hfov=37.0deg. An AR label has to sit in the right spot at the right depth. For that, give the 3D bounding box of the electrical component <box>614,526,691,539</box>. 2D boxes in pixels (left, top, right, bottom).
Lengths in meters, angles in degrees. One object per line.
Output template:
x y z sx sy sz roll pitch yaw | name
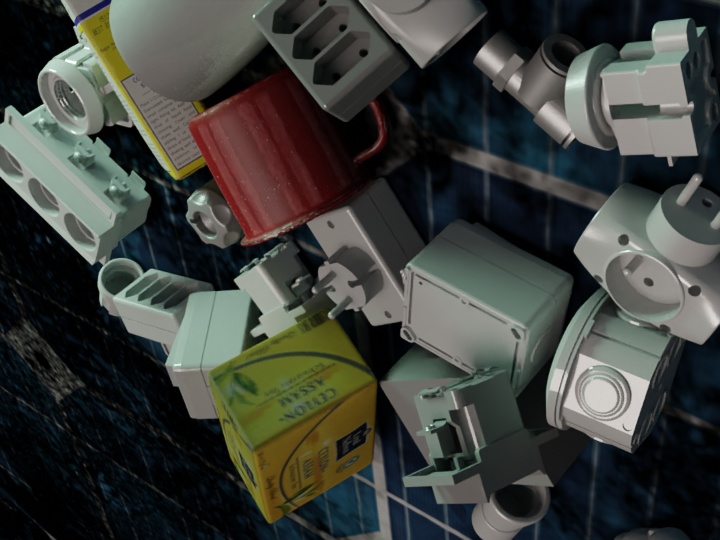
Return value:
0.179 0.185 0.683 0.048 0.048 0.062 57 152 -13 | electrical component

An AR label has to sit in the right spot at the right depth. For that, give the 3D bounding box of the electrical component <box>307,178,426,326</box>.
0.000 0.000 0.666 0.047 0.076 0.083 -14 113 52 | electrical component

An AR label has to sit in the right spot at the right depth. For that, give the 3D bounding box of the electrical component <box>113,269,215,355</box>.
-0.154 0.048 0.906 0.083 0.047 0.075 12 132 41 | electrical component

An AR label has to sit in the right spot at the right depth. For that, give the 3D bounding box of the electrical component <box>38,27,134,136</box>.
-0.188 -0.131 0.759 0.058 0.057 0.078 18 136 36 | electrical component

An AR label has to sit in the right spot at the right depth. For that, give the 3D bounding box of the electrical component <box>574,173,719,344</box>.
0.153 -0.014 0.514 0.077 0.044 0.079 38 144 14 | electrical component

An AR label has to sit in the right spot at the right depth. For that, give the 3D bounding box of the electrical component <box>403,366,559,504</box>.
0.063 0.089 0.582 0.042 0.081 0.063 -16 89 52 | electrical component

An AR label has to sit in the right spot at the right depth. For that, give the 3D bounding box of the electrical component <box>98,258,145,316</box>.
-0.211 0.017 0.946 0.040 0.040 0.046 44 152 6 | electrical component

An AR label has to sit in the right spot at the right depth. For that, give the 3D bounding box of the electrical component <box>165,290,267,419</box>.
-0.108 0.060 0.828 0.061 0.096 0.061 -3 134 7 | electrical component

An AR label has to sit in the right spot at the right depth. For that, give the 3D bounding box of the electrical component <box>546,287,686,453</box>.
0.135 0.053 0.570 0.051 0.080 0.080 22 138 25 | electrical component

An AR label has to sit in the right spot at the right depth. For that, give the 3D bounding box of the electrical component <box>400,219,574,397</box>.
0.068 0.016 0.620 0.096 0.061 0.061 29 142 25 | electrical component

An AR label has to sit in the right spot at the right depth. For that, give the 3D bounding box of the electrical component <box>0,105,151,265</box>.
-0.230 -0.072 0.856 0.121 0.063 0.078 43 145 7 | electrical component

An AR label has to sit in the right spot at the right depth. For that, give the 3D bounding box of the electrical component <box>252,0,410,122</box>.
-0.009 -0.118 0.577 0.065 0.047 0.077 52 -169 12 | electrical component

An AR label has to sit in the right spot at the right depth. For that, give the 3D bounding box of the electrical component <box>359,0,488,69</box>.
0.019 -0.139 0.513 0.044 0.079 0.077 -40 92 11 | electrical component

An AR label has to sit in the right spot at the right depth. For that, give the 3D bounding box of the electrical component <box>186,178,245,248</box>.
-0.083 -0.046 0.723 0.043 0.062 0.043 29 141 26 | electrical component

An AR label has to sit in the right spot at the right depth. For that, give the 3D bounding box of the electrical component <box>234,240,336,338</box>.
-0.053 0.016 0.770 0.063 0.042 0.081 54 144 -7 | electrical component

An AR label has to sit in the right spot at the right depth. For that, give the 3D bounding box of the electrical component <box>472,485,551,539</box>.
0.102 0.166 0.751 0.044 0.044 0.065 39 149 13 | electrical component

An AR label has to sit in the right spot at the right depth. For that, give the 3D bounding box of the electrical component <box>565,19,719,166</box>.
0.126 -0.078 0.481 0.055 0.048 0.066 2 126 37 | electrical component
